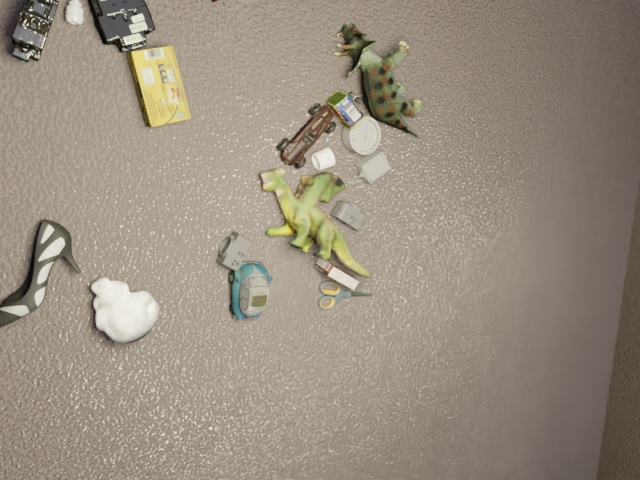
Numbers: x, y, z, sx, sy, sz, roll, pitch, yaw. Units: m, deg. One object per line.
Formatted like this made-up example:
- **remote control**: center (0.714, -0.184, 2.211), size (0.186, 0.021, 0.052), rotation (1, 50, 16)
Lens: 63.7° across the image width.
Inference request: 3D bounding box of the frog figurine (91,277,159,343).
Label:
- **frog figurine**: center (-0.459, 0.157, 1.204), size (0.138, 0.125, 0.156), rotation (-20, 124, -5)

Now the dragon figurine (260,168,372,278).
- **dragon figurine**: center (0.004, -0.072, 1.424), size (0.408, 0.122, 0.245), rotation (24, 81, -22)
